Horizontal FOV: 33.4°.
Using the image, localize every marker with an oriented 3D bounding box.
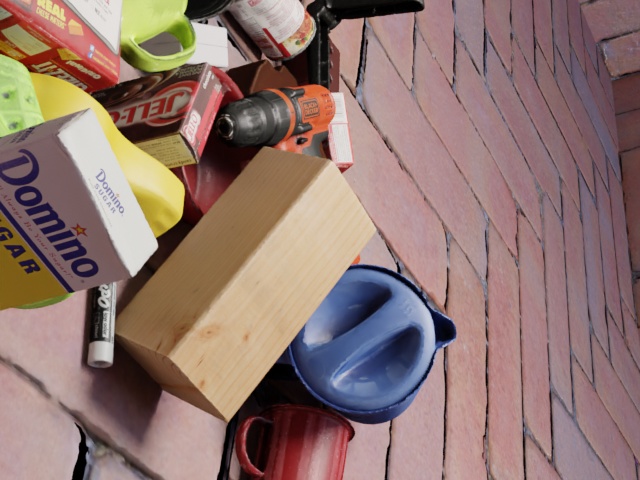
[{"bbox_3d":[-0.168,0.039,0.832,0.020,0.020,0.121,37,45,-54],"label":"marker"}]

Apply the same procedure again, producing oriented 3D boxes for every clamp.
[{"bbox_3d":[0.014,-0.260,1.212,0.036,0.164,0.210,42,11,-51],"label":"clamp"}]

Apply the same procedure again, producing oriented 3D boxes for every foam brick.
[{"bbox_3d":[-0.010,-0.200,1.251,0.053,0.051,0.078,44,39,-49],"label":"foam brick"}]

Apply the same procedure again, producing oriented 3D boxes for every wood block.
[{"bbox_3d":[-0.059,0.031,0.866,0.206,0.091,0.090,-52,131,-21],"label":"wood block"}]

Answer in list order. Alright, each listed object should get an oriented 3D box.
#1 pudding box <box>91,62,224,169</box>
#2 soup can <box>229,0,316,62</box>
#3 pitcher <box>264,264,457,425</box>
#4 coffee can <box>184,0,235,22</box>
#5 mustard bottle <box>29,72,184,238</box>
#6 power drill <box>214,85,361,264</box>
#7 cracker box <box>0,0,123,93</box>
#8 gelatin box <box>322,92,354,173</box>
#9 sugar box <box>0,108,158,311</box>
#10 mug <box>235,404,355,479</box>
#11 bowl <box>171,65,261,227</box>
[{"bbox_3d":[-0.140,-0.092,0.847,0.090,0.114,0.039,-76,147,-45],"label":"pudding box"},{"bbox_3d":[-0.058,-0.252,1.158,0.102,0.069,0.068,46,38,-46],"label":"soup can"},{"bbox_3d":[0.035,0.116,1.042,0.145,0.149,0.243,-52,167,-10],"label":"pitcher"},{"bbox_3d":[-0.135,-0.281,0.970,0.102,0.103,0.140,16,64,-62],"label":"coffee can"},{"bbox_3d":[-0.186,-0.064,0.756,0.191,0.096,0.058,47,36,-46],"label":"mustard bottle"},{"bbox_3d":[-0.026,-0.051,1.001,0.184,0.057,0.187,-25,106,-58],"label":"power drill"},{"bbox_3d":[-0.209,-0.227,0.742,0.164,0.072,0.213,33,50,-58],"label":"cracker box"},{"bbox_3d":[0.007,-0.115,1.219,0.030,0.073,0.089,-3,78,-23],"label":"gelatin box"},{"bbox_3d":[-0.192,-0.006,0.617,0.093,0.176,0.048,66,26,-20],"label":"sugar box"},{"bbox_3d":[-0.028,0.201,0.970,0.117,0.093,0.081,32,51,-30],"label":"mug"},{"bbox_3d":[-0.109,-0.074,0.962,0.162,0.055,0.162,-9,90,-68],"label":"bowl"}]
